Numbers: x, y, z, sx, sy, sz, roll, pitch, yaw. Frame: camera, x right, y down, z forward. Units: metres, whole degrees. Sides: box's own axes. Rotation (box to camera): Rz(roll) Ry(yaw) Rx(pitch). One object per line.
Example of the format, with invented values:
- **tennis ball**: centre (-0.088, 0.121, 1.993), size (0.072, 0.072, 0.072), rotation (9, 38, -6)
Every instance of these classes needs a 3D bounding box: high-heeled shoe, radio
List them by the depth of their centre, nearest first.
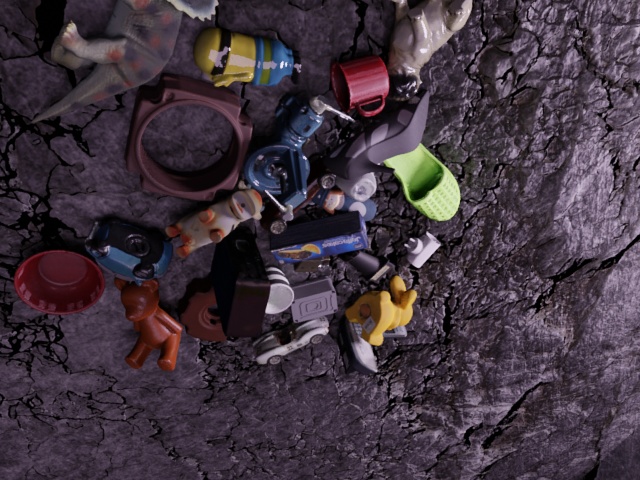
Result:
- **high-heeled shoe**: centre (0.113, -0.209, 1.043), size (0.249, 0.145, 0.086), rotation (-60, 151, -29)
- **radio**: centre (-0.164, 0.077, 1.078), size (0.073, 0.230, 0.131), rotation (5, 118, -23)

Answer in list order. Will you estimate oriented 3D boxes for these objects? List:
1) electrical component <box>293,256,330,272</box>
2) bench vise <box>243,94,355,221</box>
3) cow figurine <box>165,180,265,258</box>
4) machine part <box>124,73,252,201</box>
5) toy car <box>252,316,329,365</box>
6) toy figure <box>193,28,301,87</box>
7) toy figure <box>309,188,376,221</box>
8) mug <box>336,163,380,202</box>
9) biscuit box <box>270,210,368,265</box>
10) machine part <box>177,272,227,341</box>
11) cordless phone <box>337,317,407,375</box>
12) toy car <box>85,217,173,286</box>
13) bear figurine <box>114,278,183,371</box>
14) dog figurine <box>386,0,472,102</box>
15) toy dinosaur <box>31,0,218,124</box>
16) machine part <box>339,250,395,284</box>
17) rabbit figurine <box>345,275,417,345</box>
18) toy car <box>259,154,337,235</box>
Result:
- **electrical component**: centre (-0.024, 0.038, 1.217), size (0.102, 0.045, 0.078), rotation (-2, 154, -15)
- **bench vise**: centre (-0.052, -0.141, 0.960), size (0.224, 0.241, 0.128), rotation (-32, 134, 26)
- **cow figurine**: centre (-0.191, -0.044, 1.045), size (0.195, 0.127, 0.085), rotation (-23, 105, 30)
- **machine part**: centre (-0.234, -0.176, 0.957), size (0.201, 0.087, 0.200), rotation (10, 121, -24)
- **toy car**: centre (-0.072, 0.241, 1.328), size (0.202, 0.074, 0.056), rotation (-27, 130, 2)
- **toy figure**: centre (-0.121, -0.306, 0.904), size (0.180, 0.082, 0.089), rotation (-1, 114, -13)
- **toy figure**: centre (0.047, -0.081, 1.145), size (0.154, 0.058, 0.064), rotation (15, 82, -26)
- **mug**: centre (0.080, -0.132, 1.084), size (0.109, 0.107, 0.080), rotation (-37, 130, 12)
- **biscuit box**: centre (-0.002, -0.003, 1.141), size (0.203, 0.063, 0.059), rotation (-12, 141, 11)
- **machine part**: centre (-0.234, 0.156, 1.222), size (0.179, 0.056, 0.179), rotation (-9, 128, -11)
- **cordless phone**: centre (0.144, 0.269, 1.375), size (0.184, 0.147, 0.088), rotation (-1, 134, -15)
- **toy car**: centre (-0.380, 0.032, 1.052), size (0.161, 0.109, 0.103), rotation (22, 134, -21)
- **bear figurine**: centre (-0.371, 0.172, 1.141), size (0.120, 0.132, 0.195), rotation (1, 137, 14)
- **dog figurine**: centre (0.193, -0.355, 0.978), size (0.172, 0.121, 0.190), rotation (-12, 142, -6)
- **toy dinosaur**: centre (-0.283, -0.319, 0.822), size (0.192, 0.131, 0.404), rotation (21, 122, -30)
- **machine part**: centre (0.112, 0.057, 1.282), size (0.138, 0.039, 0.084), rotation (26, 122, -34)
- **rabbit figurine**: centre (0.172, 0.171, 1.357), size (0.173, 0.122, 0.162), rotation (13, 111, -43)
- **toy car**: centre (-0.042, -0.092, 1.084), size (0.202, 0.089, 0.053), rotation (-41, 127, 11)
